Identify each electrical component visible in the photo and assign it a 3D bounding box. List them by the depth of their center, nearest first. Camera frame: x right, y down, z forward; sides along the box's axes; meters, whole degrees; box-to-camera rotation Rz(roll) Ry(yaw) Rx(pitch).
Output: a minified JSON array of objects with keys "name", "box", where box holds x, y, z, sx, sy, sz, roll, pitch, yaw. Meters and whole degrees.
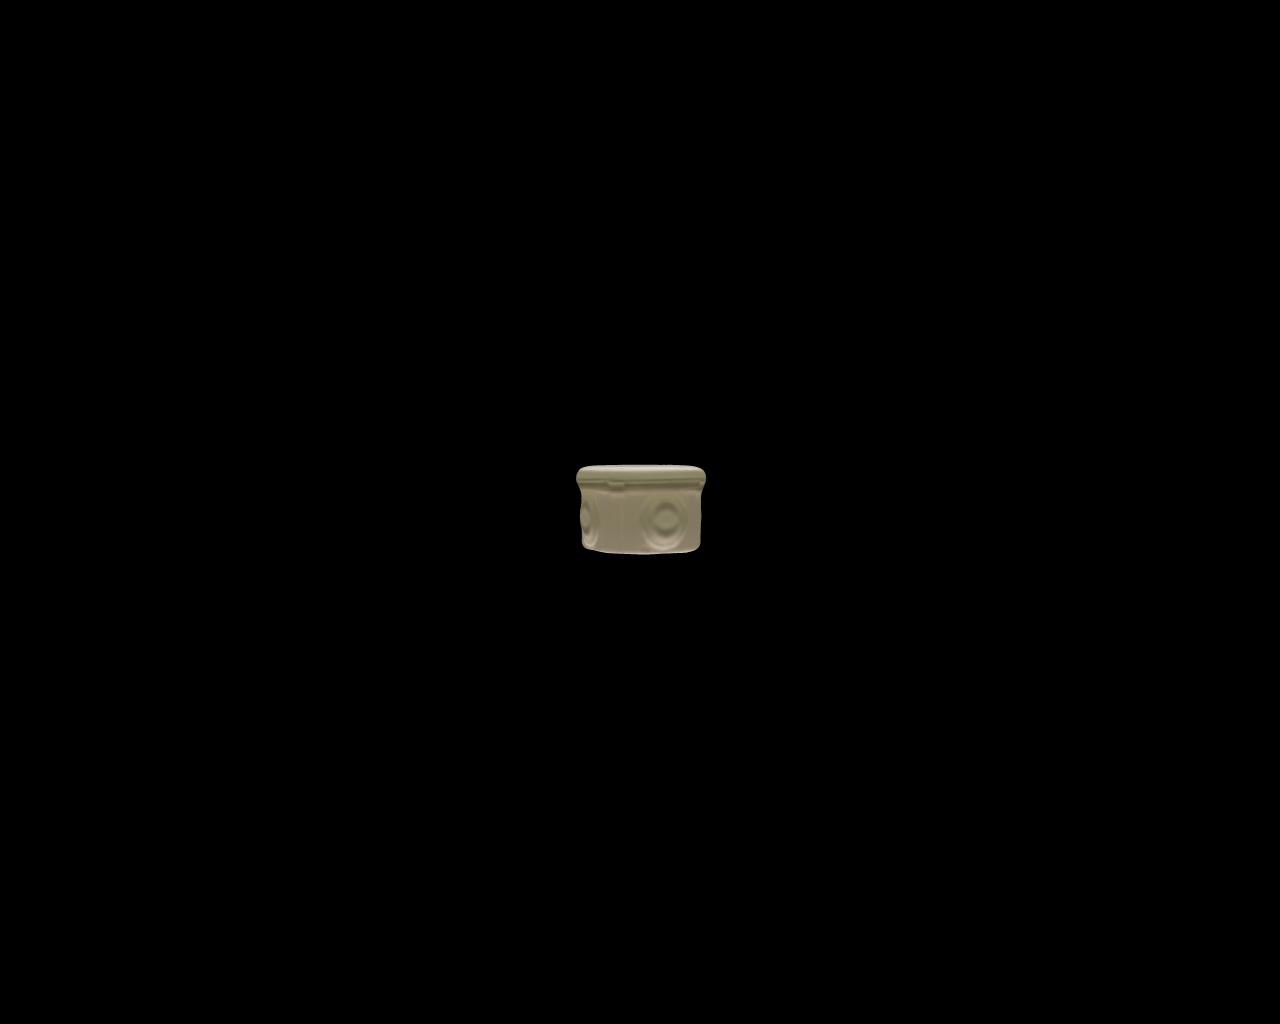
[{"name":"electrical component","box":[0.001,-0.003,0.650,0.080,0.051,0.080,0,4,0]}]
